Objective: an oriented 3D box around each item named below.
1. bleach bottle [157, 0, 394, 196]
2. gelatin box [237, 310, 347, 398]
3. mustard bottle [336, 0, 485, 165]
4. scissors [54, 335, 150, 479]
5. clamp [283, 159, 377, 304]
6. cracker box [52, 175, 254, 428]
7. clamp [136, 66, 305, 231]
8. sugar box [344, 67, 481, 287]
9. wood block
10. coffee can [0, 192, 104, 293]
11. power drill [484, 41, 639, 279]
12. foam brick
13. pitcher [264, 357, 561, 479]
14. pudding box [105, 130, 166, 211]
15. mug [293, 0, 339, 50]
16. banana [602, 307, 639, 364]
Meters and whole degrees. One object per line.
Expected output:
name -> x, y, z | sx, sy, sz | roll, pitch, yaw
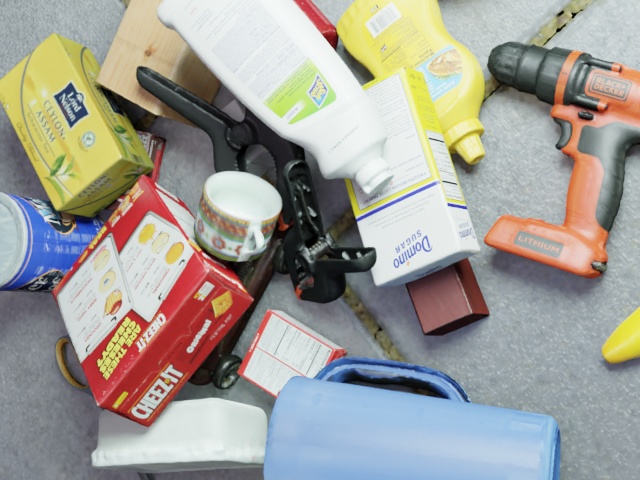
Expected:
bleach bottle -> -0.030, -0.137, 0.934 | 0.103, 0.068, 0.251 | -43, 79, 22
gelatin box -> -0.027, 0.120, 1.051 | 0.089, 0.030, 0.073 | 28, 97, 26
mustard bottle -> 0.098, -0.152, 0.994 | 0.096, 0.058, 0.192 | -36, 71, 19
scissors -> -0.216, 0.166, 1.150 | 0.202, 0.016, 0.096 | 45, 105, 23
clamp -> -0.006, 0.001, 0.983 | 0.039, 0.172, 0.120 | -23, 76, -23
cracker box -> -0.171, 0.055, 1.051 | 0.164, 0.072, 0.214 | -51, 37, 7
clamp -> -0.081, -0.106, 1.029 | 0.165, 0.036, 0.210 | -13, 101, 24
sugar box -> 0.071, -0.055, 0.946 | 0.093, 0.048, 0.176 | -24, 76, 33
wood block -> -0.136, -0.233, 1.104 | 0.091, 0.090, 0.206 | 30, 99, 25
coffee can -> -0.308, 0.006, 1.141 | 0.103, 0.140, 0.103 | -3, 84, 27
power drill -> 0.209, -0.072, 0.931 | 0.185, 0.057, 0.188 | 21, 95, 27
foam brick -> 0.112, 0.042, 0.974 | 0.051, 0.052, 0.078 | -25, 74, 23
pitcher -> 0.084, 0.186, 0.932 | 0.243, 0.145, 0.149 | 3, 89, 17
pudding box -> -0.229, -0.078, 1.165 | 0.114, 0.039, 0.090 | 11, 90, 27
mug -> -0.045, -0.197, 1.051 | 0.117, 0.093, 0.081 | -40, 73, -2
banana -> 0.301, 0.021, 0.891 | 0.070, 0.037, 0.198 | 24, 95, 45
